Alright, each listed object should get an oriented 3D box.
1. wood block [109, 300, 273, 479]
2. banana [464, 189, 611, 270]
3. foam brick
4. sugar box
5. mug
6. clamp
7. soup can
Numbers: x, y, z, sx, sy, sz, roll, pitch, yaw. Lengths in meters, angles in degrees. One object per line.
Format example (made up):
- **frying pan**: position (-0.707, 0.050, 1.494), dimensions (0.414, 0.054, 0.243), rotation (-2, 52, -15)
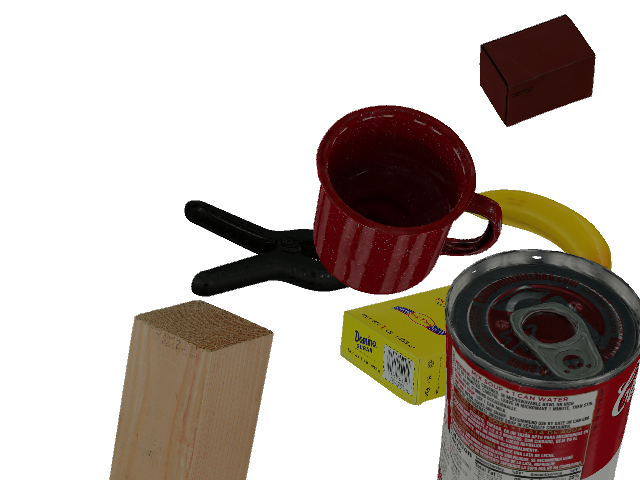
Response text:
- **wood block**: position (-0.118, 0.168, 0.939), dimensions (0.090, 0.206, 0.090), rotation (20, 18, 30)
- **banana**: position (0.213, -0.012, 1.029), dimensions (0.069, 0.037, 0.198), rotation (-38, 38, -23)
- **foam brick**: position (0.175, -0.138, 0.864), dimensions (0.078, 0.051, 0.053), rotation (-20, -34, -5)
- **sugar box**: position (0.113, 0.072, 0.835), dimensions (0.175, 0.048, 0.093), rotation (-14, 29, -33)
- **mug**: position (0.051, -0.018, 0.644), dimensions (0.117, 0.093, 0.081), rotation (12, -34, 0)
- **clamp**: position (-0.041, 0.021, 1.094), dimensions (0.210, 0.036, 0.164), rotation (11, 29, -8)
- **soup can**: position (0.077, 0.064, 0.392), dimensions (0.068, 0.102, 0.068), rotation (-1, 38, 1)
